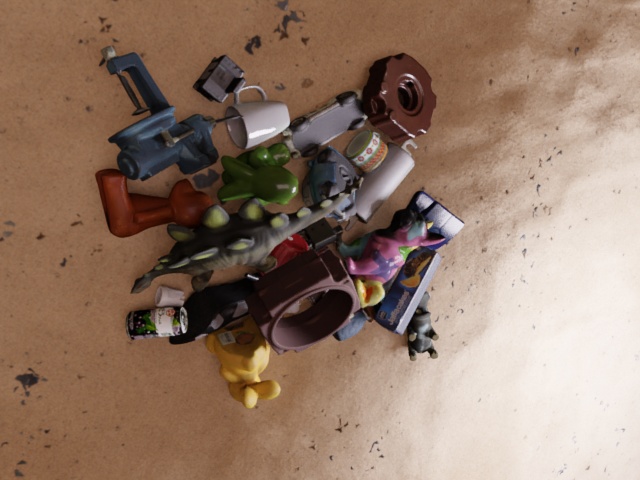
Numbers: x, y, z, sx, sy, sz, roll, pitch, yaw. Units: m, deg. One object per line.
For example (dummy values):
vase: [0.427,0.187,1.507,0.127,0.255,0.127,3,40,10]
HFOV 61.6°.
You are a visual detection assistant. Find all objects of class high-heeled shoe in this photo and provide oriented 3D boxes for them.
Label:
high-heeled shoe: [-0.184,0.141,1.104,0.249,0.086,0.145,-37,152,9]

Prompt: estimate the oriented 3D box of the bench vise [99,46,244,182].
bench vise: [-0.274,-0.214,0.901,0.224,0.129,0.240,-40,110,-37]

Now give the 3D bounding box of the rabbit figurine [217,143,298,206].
rabbit figurine: [-0.108,-0.119,0.989,0.159,0.170,0.121,1,103,-26]

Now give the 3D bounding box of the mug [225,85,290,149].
mug: [-0.116,-0.236,1.011,0.107,0.081,0.109,-23,107,-31]

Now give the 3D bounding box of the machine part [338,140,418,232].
machine part: [0.122,-0.122,1.148,0.079,0.079,0.243,41,86,-28]

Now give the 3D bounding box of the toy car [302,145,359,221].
toy car: [0.015,-0.101,1.085,0.103,0.162,0.109,-26,133,33]

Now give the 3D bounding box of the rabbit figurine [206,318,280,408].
rabbit figurine: [-0.148,0.270,1.108,0.122,0.163,0.173,-16,129,-33]

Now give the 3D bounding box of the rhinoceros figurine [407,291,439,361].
rhinoceros figurine: [0.239,0.200,1.278,0.073,0.112,0.190,-6,123,6]

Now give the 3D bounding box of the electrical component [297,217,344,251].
electrical component: [-0.002,-0.005,1.131,0.102,0.078,0.045,-31,149,-16]

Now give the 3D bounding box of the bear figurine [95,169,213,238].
bear figurine: [-0.281,-0.072,0.954,0.196,0.120,0.131,-14,106,-23]

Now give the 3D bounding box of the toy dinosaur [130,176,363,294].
toy dinosaur: [-0.136,-0.002,0.943,0.472,0.198,0.105,-24,76,7]

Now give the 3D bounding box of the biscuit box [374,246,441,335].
biscuit box: [0.197,0.110,1.201,0.202,0.059,0.062,-61,153,-8]

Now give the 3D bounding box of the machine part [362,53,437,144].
machine part: [0.168,-0.291,1.103,0.179,0.056,0.179,3,84,-38]

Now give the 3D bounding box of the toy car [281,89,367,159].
toy car: [0.013,-0.233,1.079,0.202,0.056,0.073,-32,122,-12]

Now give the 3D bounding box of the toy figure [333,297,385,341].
toy figure: [0.093,0.171,1.228,0.154,0.064,0.058,-31,78,-19]

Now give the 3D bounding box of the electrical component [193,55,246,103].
electrical component: [-0.174,-0.280,0.943,0.047,0.119,0.075,36,90,-29]

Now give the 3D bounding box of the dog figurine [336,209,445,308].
dog figurine: [0.158,0.033,1.155,0.219,0.109,0.191,-20,119,2]

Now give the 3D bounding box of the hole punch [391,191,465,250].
hole punch: [0.251,-0.035,1.228,0.142,0.092,0.115,31,94,-32]

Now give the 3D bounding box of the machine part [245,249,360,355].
machine part: [-0.029,0.126,1.056,0.201,0.087,0.201,-30,144,-6]
